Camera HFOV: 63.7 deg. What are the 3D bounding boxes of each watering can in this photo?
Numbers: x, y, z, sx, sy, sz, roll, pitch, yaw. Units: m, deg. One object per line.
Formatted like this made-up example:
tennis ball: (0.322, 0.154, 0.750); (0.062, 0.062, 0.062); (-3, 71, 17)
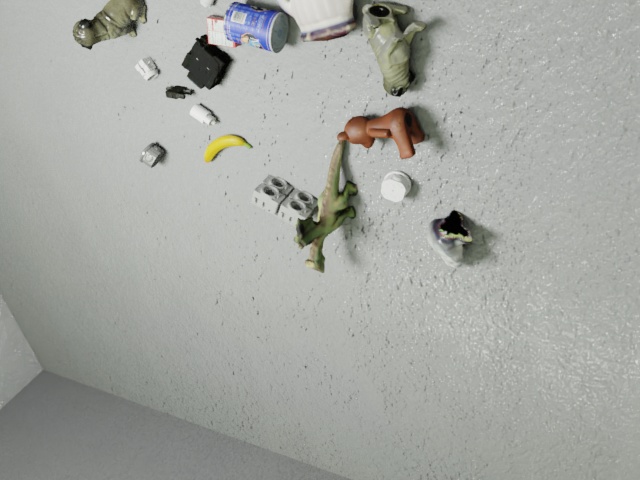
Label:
watering can: (0.029, -0.589, 1.208); (0.347, 0.106, 0.220); (3, 124, 37)

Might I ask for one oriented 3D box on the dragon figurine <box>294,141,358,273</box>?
dragon figurine: (0.005, -0.076, 1.511); (0.123, 0.248, 0.400); (17, 131, 23)

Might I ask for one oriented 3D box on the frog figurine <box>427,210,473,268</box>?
frog figurine: (0.360, 0.015, 1.467); (0.140, 0.124, 0.155); (50, 151, 33)
